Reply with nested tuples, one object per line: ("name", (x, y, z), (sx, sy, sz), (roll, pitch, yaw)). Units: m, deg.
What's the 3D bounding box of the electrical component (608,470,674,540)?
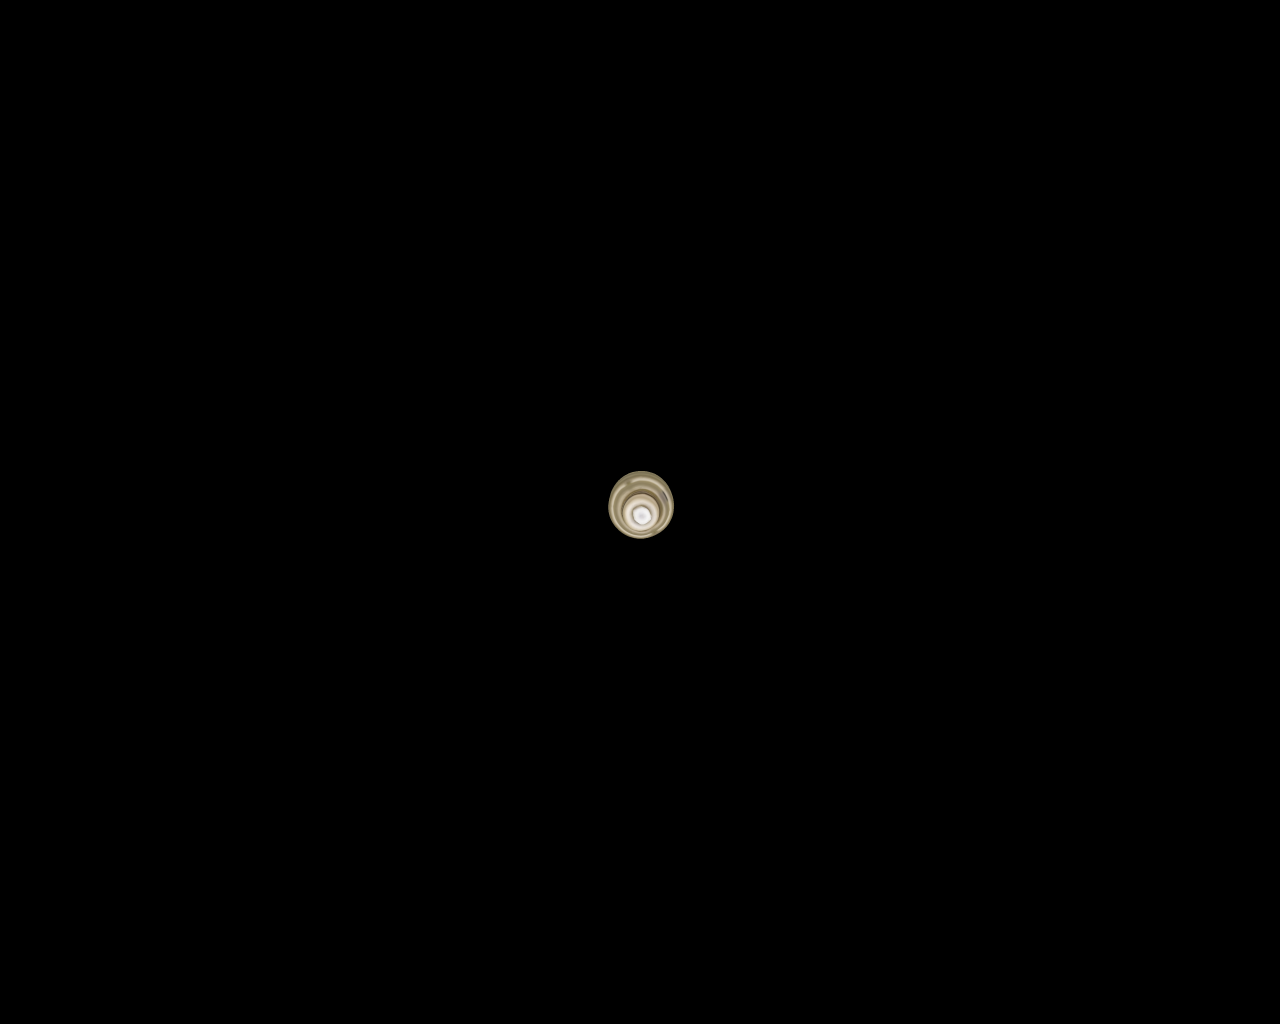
("electrical component", (0.001, -0.003, 0.650), (0.040, 0.040, 0.078), (0, 8, 0))
